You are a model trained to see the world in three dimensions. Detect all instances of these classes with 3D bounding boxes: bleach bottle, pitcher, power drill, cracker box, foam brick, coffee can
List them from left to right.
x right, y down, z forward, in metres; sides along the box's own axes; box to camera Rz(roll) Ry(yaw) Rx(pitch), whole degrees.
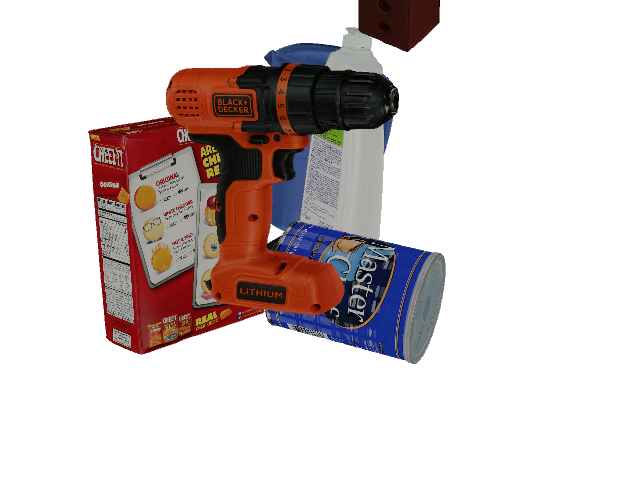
[{"bbox_3d":[-0.139,-0.014,1.059,0.072,0.214,0.163,13,21,43],"label":"cracker box"},{"bbox_3d":[-0.025,-0.041,0.807,0.185,0.188,0.057,6,19,27],"label":"power drill"},{"bbox_3d":[0.000,-0.131,1.413,0.144,0.243,0.149,-2,24,-20],"label":"pitcher"},{"bbox_3d":[0.032,-0.101,1.156,0.067,0.251,0.103,-9,25,-36],"label":"bleach bottle"},{"bbox_3d":[0.033,0.046,0.979,0.140,0.103,0.102,13,4,18],"label":"coffee can"},{"bbox_3d":[0.066,-0.206,0.881,0.053,0.051,0.078,28,-33,24],"label":"foam brick"}]

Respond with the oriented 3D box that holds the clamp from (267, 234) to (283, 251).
[{"bbox_3d":[-0.095,0.036,1.255,0.120,0.039,0.171,-2,40,9],"label":"clamp"}]
